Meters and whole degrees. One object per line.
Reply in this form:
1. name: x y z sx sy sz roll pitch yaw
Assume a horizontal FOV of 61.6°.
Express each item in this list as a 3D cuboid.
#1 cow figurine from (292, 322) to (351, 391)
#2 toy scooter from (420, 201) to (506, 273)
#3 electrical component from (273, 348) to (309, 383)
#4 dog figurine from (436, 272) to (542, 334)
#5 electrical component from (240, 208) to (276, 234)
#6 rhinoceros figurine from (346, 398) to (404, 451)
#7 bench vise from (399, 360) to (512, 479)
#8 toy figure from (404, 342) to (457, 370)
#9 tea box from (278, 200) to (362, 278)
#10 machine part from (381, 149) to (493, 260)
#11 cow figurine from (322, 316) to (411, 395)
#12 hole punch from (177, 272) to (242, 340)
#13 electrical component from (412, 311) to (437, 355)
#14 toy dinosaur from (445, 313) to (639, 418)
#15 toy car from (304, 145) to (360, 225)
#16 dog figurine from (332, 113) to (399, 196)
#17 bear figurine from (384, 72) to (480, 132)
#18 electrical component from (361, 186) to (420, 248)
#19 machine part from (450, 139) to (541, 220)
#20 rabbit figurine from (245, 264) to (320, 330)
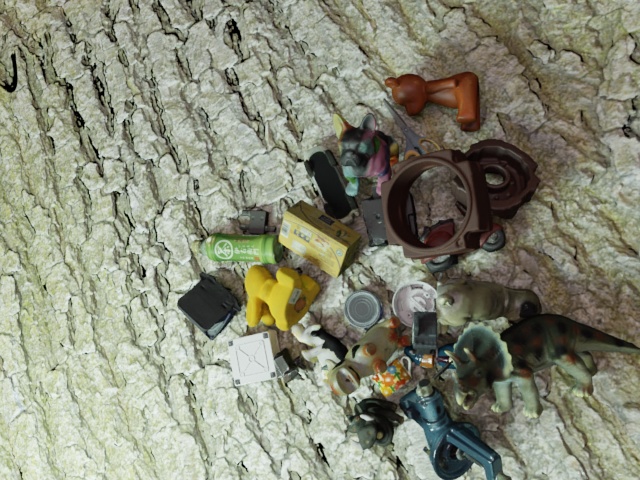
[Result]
1. cow figurine: 0.012 0.239 1.193 0.098 0.068 0.167 -37 78 4
2. toy scooter: 0.287 -0.017 1.139 0.184 0.075 0.135 -23 77 10
3. electrical component: -0.064 0.281 1.199 0.045 0.102 0.078 -28 86 8
4. dog figurine: 0.334 0.123 1.062 0.191 0.172 0.121 -2 94 23
5. electrical component: -0.148 -0.044 1.300 0.094 0.021 0.063 6 84 18
6. rhinoceros figurine: 0.108 0.367 1.088 0.112 0.190 0.073 24 92 4
7. bench vise: 0.261 0.375 1.021 0.129 0.241 0.223 -17 109 -26
8. toy figure: 0.252 0.242 1.121 0.155 0.064 0.058 -4 67 20
9. tea box: -0.002 -0.004 1.207 0.170 0.068 0.098 32 131 16
10. machine part: 0.226 -0.068 1.064 0.202 0.087 0.201 -11 83 35
11. cow figurine: 0.087 0.246 1.116 0.085 0.195 0.127 54 142 -3
12. hole punch: -0.264 0.163 1.287 0.142 0.092 0.116 38 64 20
13. electrical component: 0.207 0.178 1.062 0.048 0.119 0.075 1 61 7
14. toy dinosaur: 0.415 0.211 1.021 0.405 0.131 0.192 -22 93 -9
15. toy car: 0.026 -0.126 1.241 0.073 0.056 0.202 -26 78 6
16. dog figurine: 0.095 -0.199 1.119 0.109 0.219 0.191 8 59 21
17. bear figurine: 0.243 -0.301 1.164 0.196 0.120 0.132 -1 86 18
18. electrical component: 0.154 -0.056 1.192 0.115 0.058 0.134 -12 80 13
19. machine part: 0.358 -0.125 1.110 0.179 0.056 0.179 -3 61 5
20. rabbit figurine: -0.107 0.124 1.236 0.173 0.122 0.162 28 102 32
